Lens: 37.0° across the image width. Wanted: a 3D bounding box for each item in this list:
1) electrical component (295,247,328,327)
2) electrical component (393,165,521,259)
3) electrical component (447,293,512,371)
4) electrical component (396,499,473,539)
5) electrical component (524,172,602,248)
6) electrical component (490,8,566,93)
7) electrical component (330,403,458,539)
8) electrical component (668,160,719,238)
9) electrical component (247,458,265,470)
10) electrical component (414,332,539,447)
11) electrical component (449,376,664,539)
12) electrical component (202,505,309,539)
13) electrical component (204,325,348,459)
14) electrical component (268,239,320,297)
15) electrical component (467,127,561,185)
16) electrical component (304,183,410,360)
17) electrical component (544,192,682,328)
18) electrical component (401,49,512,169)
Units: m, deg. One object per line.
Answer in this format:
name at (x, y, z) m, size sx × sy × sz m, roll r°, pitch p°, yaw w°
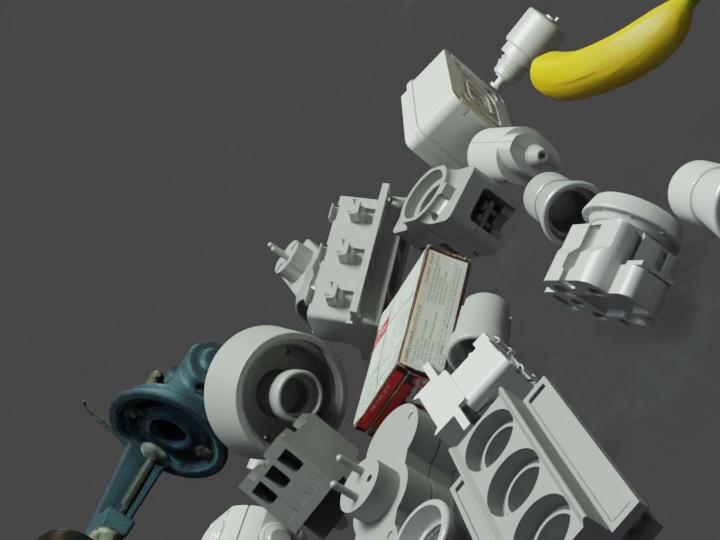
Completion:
electrical component at (-0.022, 0.019, 0.947) m, size 0.078 × 0.058 × 0.057 m, roll -30°, pitch 29°, yaw 51°
electrical component at (0.070, -0.043, 0.829) m, size 0.050 × 0.056 × 0.089 m, roll -62°, pitch 20°, yaw -17°
electrical component at (0.079, 0.042, 0.696) m, size 0.040 × 0.040 × 0.046 m, roll -41°, pitch 19°, yaw 36°
electrical component at (0.051, 0.151, 0.560) m, size 0.045 × 0.055 × 0.045 m, roll -47°, pitch 21°, yaw 24°
electrical component at (0.132, -0.042, 0.706) m, size 0.044 × 0.044 × 0.065 m, roll -53°, pitch 15°, yaw 8°
electrical component at (0.140, -0.186, 0.915) m, size 0.078 × 0.040 × 0.040 m, roll -51°, pitch 20°, yaw 15°
electrical component at (0.013, 0.137, 0.646) m, size 0.052 × 0.074 × 0.138 m, roll -40°, pitch 25°, yaw 39°
electrical component at (0.189, -0.037, 0.560) m, size 0.044 × 0.044 × 0.065 m, roll -54°, pitch 15°, yaw 4°
electrical component at (-0.075, 0.139, 0.898) m, size 0.048 × 0.048 × 0.062 m, roll -10°, pitch 55°, yaw 64°
electrical component at (0.073, 0.076, 0.644) m, size 0.063 × 0.042 × 0.081 m, roll -49°, pitch 25°, yaw 7°
electrical component at (0.093, 0.113, 0.509) m, size 0.078 × 0.063 × 0.121 m, roll -52°, pitch 20°, yaw 10°
electrical component at (-0.075, 0.205, 0.740) m, size 0.080 × 0.080 × 0.051 m, roll -41°, pitch 19°, yaw 36°
electrical component at (-0.060, 0.097, 0.842) m, size 0.060 × 0.108 × 0.108 m, roll -4°, pitch 54°, yaw 58°
electrical component at (-0.056, -0.003, 1.033) m, size 0.047 × 0.076 × 0.083 m, roll -55°, pitch 19°, yaw 3°
electrical component at (0.117, -0.085, 0.804) m, size 0.043 × 0.043 × 0.081 m, roll -58°, pitch 19°, yaw -5°
electrical component at (0.000, 0.000, 0.876) m, size 0.078 × 0.063 × 0.121 m, roll 77°, pitch -156°, yaw -57°
electrical component at (0.143, -0.006, 0.595) m, size 0.057 × 0.058 × 0.078 m, roll -63°, pitch 20°, yaw -12°
electrical component at (0.081, -0.125, 0.903) m, size 0.057 × 0.078 × 0.113 m, roll -44°, pitch 22°, yaw 23°
